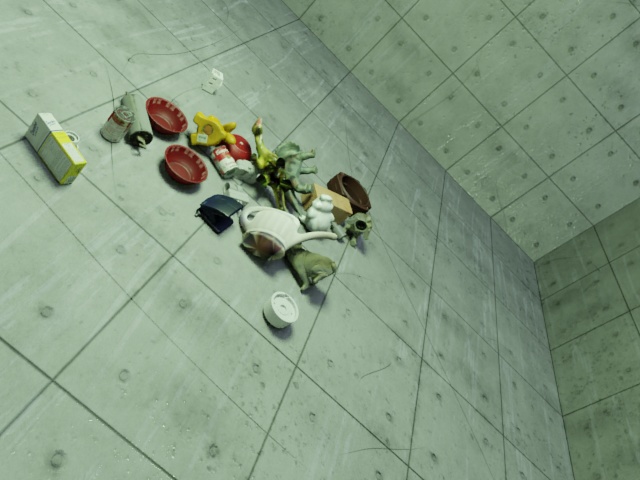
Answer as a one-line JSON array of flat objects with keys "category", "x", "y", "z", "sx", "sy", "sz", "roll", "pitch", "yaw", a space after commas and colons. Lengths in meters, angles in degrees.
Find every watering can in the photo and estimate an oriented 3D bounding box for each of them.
[{"category": "watering can", "x": -0.124, "y": -0.019, "z": 1.776, "sx": 0.348, "sy": 0.101, "sz": 0.229, "roll": 19, "pitch": 40, "yaw": 5}]

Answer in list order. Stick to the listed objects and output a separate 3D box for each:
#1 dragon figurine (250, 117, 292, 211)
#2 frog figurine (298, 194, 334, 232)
[{"category": "dragon figurine", "x": -0.190, "y": -0.268, "z": 1.992, "sx": 0.247, "sy": 0.122, "sz": 0.403, "roll": -112, "pitch": -172, "yaw": -64}, {"category": "frog figurine", "x": 0.006, "y": -0.103, "z": 2.049, "sx": 0.136, "sy": 0.157, "sz": 0.125, "roll": 19, "pitch": 44, "yaw": -41}]
